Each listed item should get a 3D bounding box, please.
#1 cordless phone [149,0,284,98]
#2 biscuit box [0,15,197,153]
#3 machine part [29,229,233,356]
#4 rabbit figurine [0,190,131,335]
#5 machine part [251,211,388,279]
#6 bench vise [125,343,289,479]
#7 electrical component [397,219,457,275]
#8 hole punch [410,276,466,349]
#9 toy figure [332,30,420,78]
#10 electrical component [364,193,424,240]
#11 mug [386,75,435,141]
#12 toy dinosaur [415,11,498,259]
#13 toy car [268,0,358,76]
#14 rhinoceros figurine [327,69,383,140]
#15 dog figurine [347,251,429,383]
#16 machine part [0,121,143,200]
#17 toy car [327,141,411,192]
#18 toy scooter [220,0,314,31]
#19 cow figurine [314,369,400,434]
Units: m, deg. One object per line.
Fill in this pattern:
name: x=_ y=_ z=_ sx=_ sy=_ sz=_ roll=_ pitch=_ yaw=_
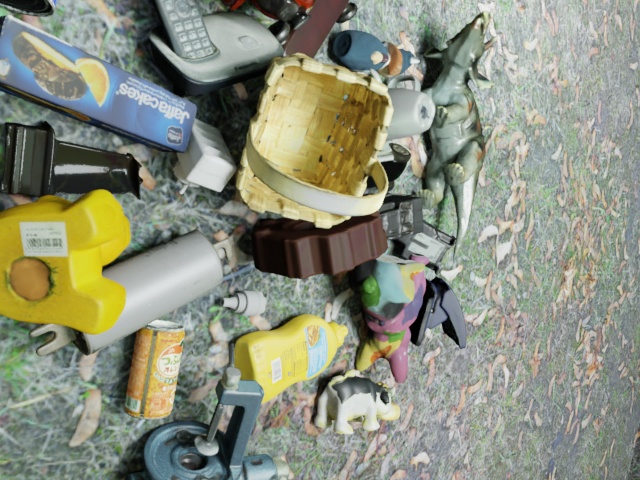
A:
cordless phone: x=-0.133 y=-0.264 z=0.609 sx=0.146 sy=0.089 sz=0.184 roll=-31 pitch=112 yaw=-35
biscuit box: x=-0.228 y=-0.149 z=0.549 sx=0.202 sy=0.063 sz=0.059 roll=17 pitch=86 yaw=-43
machine part: x=-0.197 y=0.054 z=0.599 sx=0.243 sy=0.079 sz=0.079 roll=-29 pitch=115 yaw=-36
rabbit figurine: x=-0.246 y=0.014 z=0.511 sx=0.162 sy=0.173 sz=0.121 roll=-8 pitch=106 yaw=4
machine part: x=-0.001 y=-0.002 z=0.711 sx=0.179 sy=0.180 sz=0.056 roll=-20 pitch=109 yaw=-39
bench vise: x=-0.117 y=0.259 z=0.659 sx=0.223 sy=0.129 sz=0.240 roll=11 pitch=110 yaw=-23
electrical component: x=0.169 y=0.002 z=0.933 sx=0.048 sy=0.119 sz=0.074 roll=-45 pitch=160 yaw=-77
hole punch: x=0.206 y=0.124 z=0.935 sx=0.092 sy=0.142 sz=0.115 roll=10 pitch=96 yaw=-1
toy figure: x=0.087 y=-0.281 z=0.822 sx=0.154 sy=0.058 sz=0.064 roll=0 pitch=62 yaw=-42
electrical component: x=0.092 y=-0.037 z=0.828 sx=0.134 sy=0.115 sz=0.058 roll=-14 pitch=108 yaw=-39
mug: x=0.129 y=-0.206 z=0.841 sx=0.080 sy=0.107 sz=0.109 roll=37 pitch=74 yaw=-42
toy dinosaur: x=0.242 y=-0.184 z=0.952 sx=0.192 sy=0.131 sz=0.404 roll=-33 pitch=124 yaw=-34
toy car: x=-0.014 y=-0.295 z=0.732 sx=0.089 sy=0.053 sz=0.202 roll=50 pitch=59 yaw=-45
rhinoceros figurine: x=0.018 y=-0.185 z=0.771 sx=0.190 sy=0.073 sz=0.112 roll=-28 pitch=102 yaw=-32
dog figurine: x=0.103 y=0.124 z=0.858 sx=0.191 sy=0.109 sz=0.219 roll=-16 pitch=114 yaw=-67
machine part: x=-0.252 y=-0.075 z=0.556 sx=0.139 sy=0.039 sz=0.084 roll=7 pitch=86 yaw=-42
toy car: x=0.069 y=-0.107 z=0.817 sx=0.202 sy=0.056 sz=0.073 roll=-17 pitch=144 yaw=-45
toy scooter: x=-0.067 y=-0.289 z=0.591 sx=0.183 sy=0.075 sz=0.135 roll=20 pitch=46 yaw=-45
cow figurine: x=0.070 y=0.260 z=0.888 sx=0.167 sy=0.068 sz=0.098 roll=9 pitch=85 yaw=-44
